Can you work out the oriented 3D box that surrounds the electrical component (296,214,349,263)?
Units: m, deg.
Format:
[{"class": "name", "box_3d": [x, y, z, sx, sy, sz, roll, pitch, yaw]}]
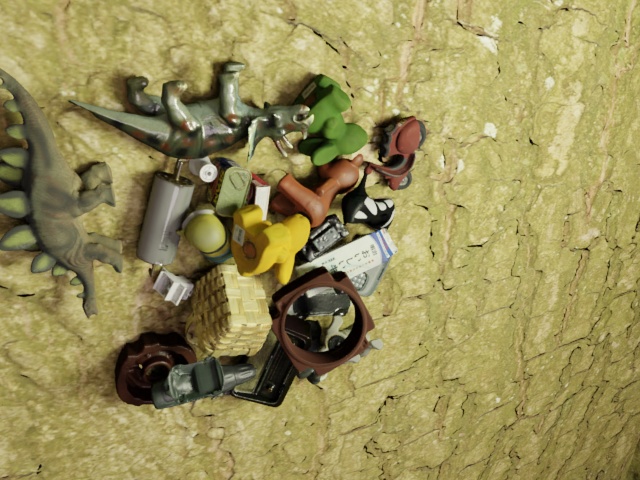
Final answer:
[{"class": "electrical component", "box_3d": [-0.002, -0.004, 1.199, 0.115, 0.134, 0.058, -39, 98, -9]}]

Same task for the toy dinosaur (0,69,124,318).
[{"class": "toy dinosaur", "box_3d": [-0.455, -0.069, 0.923, 0.198, 0.105, 0.470, -11, 114, -22]}]

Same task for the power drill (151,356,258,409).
[{"class": "power drill", "box_3d": [-0.238, 0.289, 1.116, 0.232, 0.207, 0.086, -12, 80, -14]}]

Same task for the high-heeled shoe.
[{"class": "high-heeled shoe", "box_3d": [0.111, -0.041, 1.228, 0.248, 0.086, 0.145, 58, 42, -50]}]

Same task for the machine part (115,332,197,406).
[{"class": "machine part", "box_3d": [-0.361, 0.283, 1.180, 0.179, 0.056, 0.179, -13, 120, -24]}]

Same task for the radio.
[{"class": "radio", "box_3d": [-0.114, 0.281, 1.270, 0.131, 0.073, 0.229, 21, 113, -10]}]

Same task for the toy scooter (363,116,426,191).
[{"class": "toy scooter", "box_3d": [0.168, -0.199, 1.246, 0.135, 0.075, 0.183, -4, 120, -28]}]

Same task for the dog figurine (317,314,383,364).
[{"class": "dog figurine", "box_3d": [0.058, 0.271, 1.363, 0.172, 0.121, 0.190, -6, 157, -14]}]

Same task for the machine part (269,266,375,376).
[{"class": "machine part", "box_3d": [0.002, 0.174, 1.163, 0.201, 0.087, 0.200, -30, 101, -5]}]

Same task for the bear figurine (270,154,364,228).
[{"class": "bear figurine", "box_3d": [0.001, -0.124, 1.172, 0.132, 0.120, 0.196, 34, 62, 3]}]

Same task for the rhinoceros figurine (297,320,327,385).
[{"class": "rhinoceros figurine", "box_3d": [-0.029, 0.288, 1.374, 0.112, 0.073, 0.190, -21, 121, -33]}]

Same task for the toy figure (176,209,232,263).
[{"class": "toy figure", "box_3d": [-0.210, -0.002, 1.068, 0.082, 0.089, 0.180, -53, 161, -13]}]

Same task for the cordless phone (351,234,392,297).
[{"class": "cordless phone", "box_3d": [0.071, 0.045, 1.311, 0.184, 0.089, 0.146, 21, 102, -20]}]

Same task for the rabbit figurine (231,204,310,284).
[{"class": "rabbit figurine", "box_3d": [-0.083, 0.008, 1.068, 0.173, 0.122, 0.162, -27, 131, -48]}]

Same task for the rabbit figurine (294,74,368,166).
[{"class": "rabbit figurine", "box_3d": [0.026, -0.228, 1.116, 0.170, 0.121, 0.159, 36, 99, -34]}]

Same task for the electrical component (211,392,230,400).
[{"class": "electrical component", "box_3d": [-0.261, 0.342, 1.279, 0.102, 0.045, 0.078, 15, 77, -38]}]

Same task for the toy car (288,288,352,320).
[{"class": "toy car", "box_3d": [-0.004, 0.152, 1.323, 0.202, 0.056, 0.073, 0, 96, -32]}]

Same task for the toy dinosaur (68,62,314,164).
[{"class": "toy dinosaur", "box_3d": [-0.223, -0.211, 0.987, 0.405, 0.131, 0.191, -15, 119, -17]}]

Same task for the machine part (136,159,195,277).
[{"class": "machine part", "box_3d": [-0.301, -0.040, 1.041, 0.079, 0.079, 0.243, 10, 107, -34]}]
